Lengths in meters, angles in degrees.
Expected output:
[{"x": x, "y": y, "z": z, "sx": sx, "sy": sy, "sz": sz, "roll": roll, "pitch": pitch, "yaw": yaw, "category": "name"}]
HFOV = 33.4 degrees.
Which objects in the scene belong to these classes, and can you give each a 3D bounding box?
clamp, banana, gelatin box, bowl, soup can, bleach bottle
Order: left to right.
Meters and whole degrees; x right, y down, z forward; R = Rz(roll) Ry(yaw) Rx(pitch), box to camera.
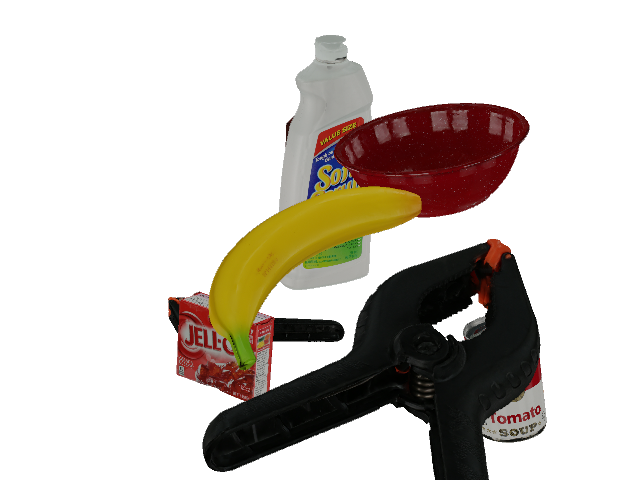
[{"x": -0.084, "y": 0.092, "z": 0.927, "sx": 0.089, "sy": 0.073, "sz": 0.030, "roll": 16, "pitch": 20, "yaw": 32, "category": "gelatin box"}, {"x": -0.099, "y": 0.111, "z": 1.233, "sx": 0.210, "sy": 0.036, "sz": 0.164, "roll": 14, "pitch": 26, "yaw": 24, "category": "clamp"}, {"x": -0.012, "y": 0.009, "z": 0.710, "sx": 0.197, "sy": 0.070, "sz": 0.037, "roll": -41, "pitch": -11, "yaw": -35, "category": "banana"}, {"x": 0.002, "y": -0.078, "z": 1.066, "sx": 0.102, "sy": 0.251, "sz": 0.068, "roll": -9, "pitch": 28, "yaw": -18, "category": "bleach bottle"}, {"x": 0.095, "y": -0.063, "z": 0.889, "sx": 0.162, "sy": 0.055, "sz": 0.162, "roll": -10, "pitch": 24, "yaw": 4, "category": "bowl"}, {"x": 0.049, "y": 0.063, "z": 0.439, "sx": 0.120, "sy": 0.039, "sz": 0.171, "roll": 33, "pitch": 52, "yaw": 23, "category": "clamp"}, {"x": 0.172, "y": 0.127, "z": 0.993, "sx": 0.068, "sy": 0.102, "sz": 0.068, "roll": -9, "pitch": 18, "yaw": 3, "category": "soup can"}]

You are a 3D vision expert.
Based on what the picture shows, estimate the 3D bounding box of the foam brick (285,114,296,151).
[{"x": 0.001, "y": -0.121, "z": 1.299, "sx": 0.078, "sy": 0.053, "sz": 0.051, "roll": 12, "pitch": 31, "yaw": 18, "category": "foam brick"}]
